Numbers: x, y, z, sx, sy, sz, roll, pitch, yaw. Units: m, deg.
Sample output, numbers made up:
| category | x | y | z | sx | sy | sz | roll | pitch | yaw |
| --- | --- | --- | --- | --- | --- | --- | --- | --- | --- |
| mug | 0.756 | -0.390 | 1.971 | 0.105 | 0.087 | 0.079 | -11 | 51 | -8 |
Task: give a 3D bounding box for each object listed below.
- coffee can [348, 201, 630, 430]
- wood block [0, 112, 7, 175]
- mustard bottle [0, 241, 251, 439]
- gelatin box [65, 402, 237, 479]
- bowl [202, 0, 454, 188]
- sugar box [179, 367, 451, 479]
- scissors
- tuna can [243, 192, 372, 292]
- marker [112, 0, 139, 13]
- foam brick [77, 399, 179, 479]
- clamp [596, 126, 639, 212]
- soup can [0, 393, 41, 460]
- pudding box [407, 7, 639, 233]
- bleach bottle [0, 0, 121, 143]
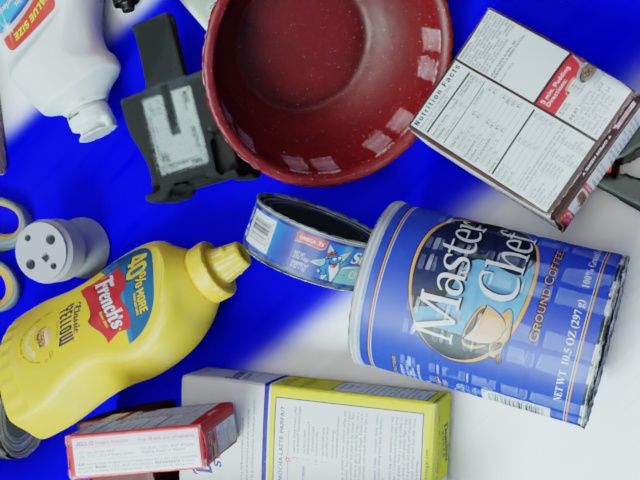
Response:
| category | x | y | z | sx | sy | sz | roll | pitch | yaw |
| --- | --- | --- | --- | --- | --- | --- | --- | --- | --- |
| coffee can | 0.099 | 0.042 | 0.628 | 0.140 | 0.102 | 0.103 | 14 | 97 | 18 |
| wood block | -0.347 | -0.079 | 0.788 | 0.206 | 0.090 | 0.091 | -7 | 90 | 20 |
| mustard bottle | -0.129 | 0.054 | 0.722 | 0.192 | 0.058 | 0.096 | -29 | 42 | 17 |
| gelatin box | -0.104 | 0.126 | 0.667 | 0.089 | 0.073 | 0.030 | -8 | 90 | 10 |
| bowl | -0.001 | -0.117 | 0.656 | 0.162 | 0.055 | 0.162 | -8 | 113 | -19 |
| sugar box | -0.006 | 0.138 | 0.702 | 0.176 | 0.048 | 0.093 | 4 | 94 | 23 |
| scissors | -0.303 | 0.019 | 0.816 | 0.202 | 0.016 | 0.096 | -13 | 88 | 20 |
| tuna can | -0.004 | 0.001 | 0.672 | 0.086 | 0.086 | 0.034 | 24 | 102 | 17 |
| marker | -0.152 | -0.217 | 0.748 | 0.020 | 0.020 | 0.121 | -19 | 86 | 19 |
| foam brick | -0.126 | 0.155 | 0.741 | 0.051 | 0.053 | 0.078 | -13 | 89 | 20 |
| clamp | 0.240 | -0.059 | 0.609 | 0.172 | 0.039 | 0.120 | 3 | 80 | 22 |
| soup can | -0.259 | 0.124 | 0.778 | 0.102 | 0.068 | 0.068 | 0 | 93 | 19 |
| pudding box | 0.121 | -0.073 | 0.632 | 0.114 | 0.039 | 0.090 | 38 | 97 | 31 |
| bleach bottle | -0.197 | -0.191 | 0.744 | 0.103 | 0.068 | 0.251 | -25 | 87 | 19 |
